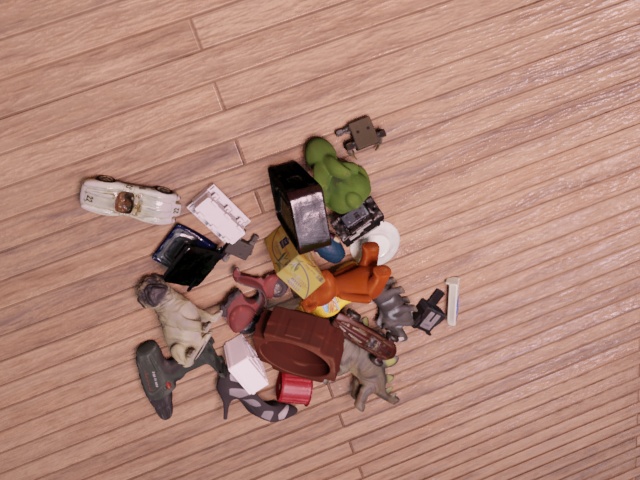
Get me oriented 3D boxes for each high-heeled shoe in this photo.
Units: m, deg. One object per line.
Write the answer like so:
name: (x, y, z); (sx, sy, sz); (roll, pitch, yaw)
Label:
high-heeled shoe: (-0.163, 0.405, 1.438); (0.248, 0.086, 0.145); (8, 89, -34)

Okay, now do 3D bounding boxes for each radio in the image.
radio: (-0.047, -0.075, 1.119); (0.073, 0.230, 0.130); (-15, 116, -12)

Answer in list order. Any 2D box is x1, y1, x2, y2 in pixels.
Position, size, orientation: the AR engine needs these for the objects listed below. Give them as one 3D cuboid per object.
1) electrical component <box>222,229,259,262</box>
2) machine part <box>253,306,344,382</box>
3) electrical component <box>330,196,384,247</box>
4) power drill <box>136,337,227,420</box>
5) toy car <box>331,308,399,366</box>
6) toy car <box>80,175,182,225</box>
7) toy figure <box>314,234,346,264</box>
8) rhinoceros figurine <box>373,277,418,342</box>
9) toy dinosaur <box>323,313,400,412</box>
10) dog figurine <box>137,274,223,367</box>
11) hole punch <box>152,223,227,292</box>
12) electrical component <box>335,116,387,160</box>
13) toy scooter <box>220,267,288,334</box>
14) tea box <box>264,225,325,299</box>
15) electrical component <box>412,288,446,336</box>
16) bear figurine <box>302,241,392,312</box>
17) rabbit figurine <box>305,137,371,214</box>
electrical component: (-0.186, 0.018, 1.247); (0.063, 0.021, 0.094); (28, 106, -26)
machine part: (-0.047, 0.244, 1.258); (0.201, 0.087, 0.201); (12, 144, 12)
electrical component: (0.088, -0.042, 1.229); (0.115, 0.134, 0.058); (-35, 78, 1)
power drill: (-0.341, 0.334, 1.341); (0.207, 0.086, 0.231); (-16, 117, 2)
toy car: (0.113, 0.243, 1.331); (0.202, 0.053, 0.089); (35, 94, -27)
toy car: (-0.392, -0.081, 1.121); (0.202, 0.056, 0.073); (11, 113, -19)
toy figure: (-0.003, -0.002, 1.262); (0.154, 0.058, 0.064); (43, 80, -29)
rhinoceros figurine: (0.192, 0.187, 1.403); (0.112, 0.073, 0.190); (-30, 119, -5)
toy dinosaur: (0.078, 0.296, 1.420); (0.198, 0.105, 0.471); (-46, 114, 1)
dog figurine: (-0.346, 0.187, 1.234); (0.191, 0.121, 0.172); (28, 95, 2)
hole punch: (-0.297, 0.036, 1.201); (0.142, 0.092, 0.115); (-52, 145, 10)
electrical component: (0.093, -0.226, 1.188); (0.102, 0.045, 0.078); (-28, 92, -3)
toy scooter: (-0.177, 0.134, 1.279); (0.135, 0.075, 0.184); (37, 99, -28)
tea box: (-0.060, 0.044, 1.209); (0.068, 0.170, 0.098); (-41, 118, 7)
electrical component: (0.301, 0.193, 1.455); (0.074, 0.048, 0.119); (31, 107, -27)
bear figurine: (0.047, 0.087, 1.233); (0.196, 0.120, 0.131); (-1, 132, -15)
rabbit figurine: (0.021, -0.140, 1.164); (0.121, 0.159, 0.170); (-35, 105, 15)
